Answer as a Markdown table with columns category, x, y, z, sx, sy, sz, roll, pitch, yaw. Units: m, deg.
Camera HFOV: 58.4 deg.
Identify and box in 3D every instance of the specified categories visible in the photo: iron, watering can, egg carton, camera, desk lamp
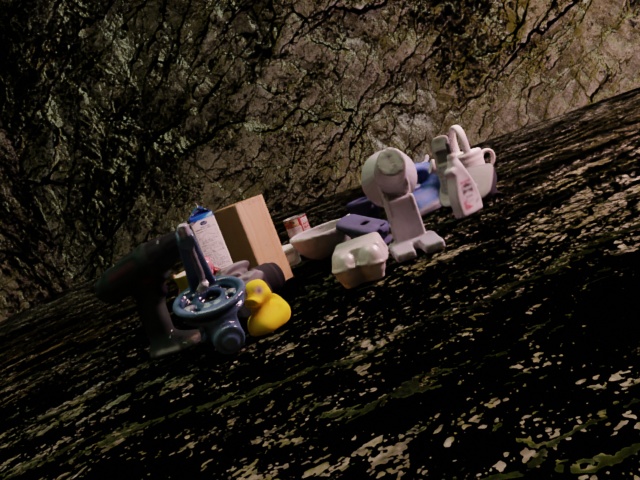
| category | x | y | z | sx | sy | sz | roll | pitch | yaw |
| --- | --- | --- | --- | --- | --- | --- | --- | --- | --- |
| iron | 0.244 | -0.133 | 1.537 | 0.259 | 0.141 | 0.118 | -27 | 11 | -40 |
| watering can | 0.377 | -0.209 | 1.526 | 0.173 | 0.194 | 0.100 | -24 | 9 | -23 |
| egg carton | 0.078 | 0.037 | 1.080 | 0.107 | 0.069 | 0.150 | -19 | 8 | 8 |
| camera | -0.135 | 0.087 | 1.154 | 0.137 | 0.101 | 0.142 | -26 | 10 | -33 |
| desk lamp | 0.160 | -0.082 | 1.150 | 0.118 | 0.213 | 0.203 | -20 | 8 | 2 |

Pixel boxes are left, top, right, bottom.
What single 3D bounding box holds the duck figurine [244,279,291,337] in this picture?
| category | x | y | z | sx | sy | sz | roll | pitch | yaw |
| --- | --- | --- | --- | --- | --- | --- | --- | --- | --- |
| duck figurine | -0.098 | 0.107 | 0.982 | 0.077 | 0.086 | 0.105 | -17 | 9 | 21 |

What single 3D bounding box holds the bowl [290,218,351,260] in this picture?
| category | x | y | z | sx | sy | sz | roll | pitch | yaw |
| --- | --- | --- | --- | --- | --- | --- | --- | --- | --- |
| bowl | 0.013 | 0.005 | 1.424 | 0.167 | 0.075 | 0.167 | -20 | 8 | 3 |

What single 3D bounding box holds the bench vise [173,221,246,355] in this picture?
| category | x | y | z | sx | sy | sz | roll | pitch | yaw |
| --- | --- | --- | --- | --- | --- | --- | --- | --- | --- |
| bench vise | -0.207 | 0.079 | 0.959 | 0.122 | 0.220 | 0.206 | -26 | 10 | -34 |

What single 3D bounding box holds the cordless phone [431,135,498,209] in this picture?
| category | x | y | z | sx | sy | sz | roll | pitch | yaw |
| --- | --- | --- | --- | --- | --- | --- | --- | --- | --- |
| cordless phone | 0.350 | -0.177 | 1.415 | 0.147 | 0.185 | 0.094 | -13 | 11 | 39 |

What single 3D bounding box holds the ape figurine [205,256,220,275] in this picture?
| category | x | y | z | sx | sy | sz | roll | pitch | yaw |
| --- | --- | --- | --- | --- | --- | --- | --- | --- | --- |
| ape figurine | -0.315 | 0.090 | 1.601 | 0.078 | 0.092 | 0.076 | -23 | 9 | -19 |

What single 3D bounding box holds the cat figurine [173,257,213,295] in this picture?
| category | x | y | z | sx | sy | sz | roll | pitch | yaw |
| --- | --- | --- | --- | --- | --- | --- | --- | --- | --- |
| cat figurine | -0.327 | 0.094 | 1.511 | 0.128 | 0.118 | 0.067 | -26 | 10 | -34 |

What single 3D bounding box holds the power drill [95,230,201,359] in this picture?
| category | x | y | z | sx | sy | sz | roll | pitch | yaw |
| --- | --- | --- | --- | --- | --- | --- | --- | --- | --- |
| power drill | -0.295 | 0.103 | 1.056 | 0.229 | 0.208 | 0.076 | -18 | 9 | 17 |

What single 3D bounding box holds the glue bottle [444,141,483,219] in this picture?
| category | x | y | z | sx | sy | sz | roll | pitch | yaw |
| --- | --- | --- | --- | --- | --- | --- | --- | --- | --- |
| glue bottle | 0.314 | -0.140 | 1.299 | 0.078 | 0.173 | 0.037 | -26 | 10 | -35 |

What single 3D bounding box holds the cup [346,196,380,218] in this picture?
| category | x | y | z | sx | sy | sz | roll | pitch | yaw |
| --- | --- | --- | --- | --- | --- | --- | --- | --- | --- |
| cup | 0.133 | -0.067 | 1.535 | 0.092 | 0.095 | 0.117 | -24 | 9 | -24 |

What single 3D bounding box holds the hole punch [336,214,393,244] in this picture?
| category | x | y | z | sx | sy | sz | roll | pitch | yaw |
| --- | --- | --- | --- | --- | --- | --- | --- | --- | --- |
| hole punch | 0.103 | -0.021 | 1.318 | 0.100 | 0.091 | 0.109 | -15 | 10 | 31 |
